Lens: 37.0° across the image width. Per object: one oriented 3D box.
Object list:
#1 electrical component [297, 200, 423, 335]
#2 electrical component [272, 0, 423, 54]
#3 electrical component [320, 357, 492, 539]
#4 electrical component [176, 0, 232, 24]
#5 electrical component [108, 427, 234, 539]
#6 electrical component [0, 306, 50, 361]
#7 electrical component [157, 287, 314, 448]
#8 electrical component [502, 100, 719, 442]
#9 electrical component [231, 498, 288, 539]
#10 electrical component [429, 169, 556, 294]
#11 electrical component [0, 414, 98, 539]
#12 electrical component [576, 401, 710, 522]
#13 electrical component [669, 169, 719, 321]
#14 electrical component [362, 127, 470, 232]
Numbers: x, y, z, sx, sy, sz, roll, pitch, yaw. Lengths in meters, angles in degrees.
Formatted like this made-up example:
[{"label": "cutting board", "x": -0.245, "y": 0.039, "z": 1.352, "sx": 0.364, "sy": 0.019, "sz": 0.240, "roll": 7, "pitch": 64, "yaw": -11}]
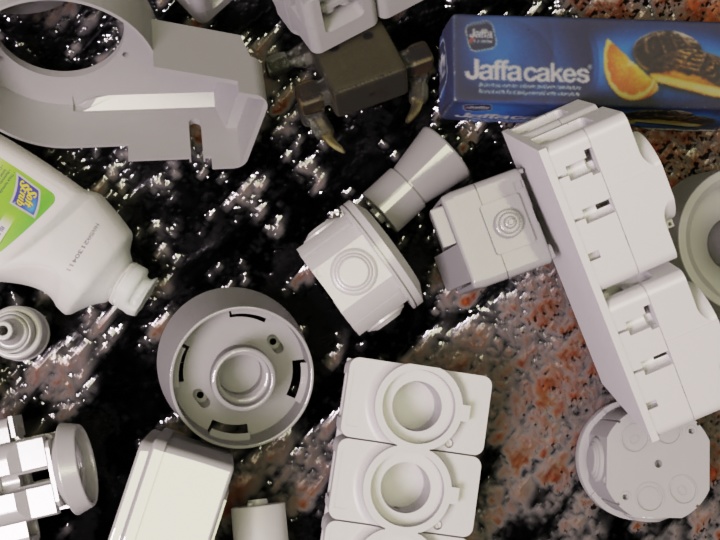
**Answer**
[{"label": "electrical component", "x": 0.000, "y": 0.000, "z": 0.683, "sx": 0.051, "sy": 0.080, "sz": 0.080, "roll": -36, "pitch": 88, "yaw": -2}, {"label": "electrical component", "x": 0.011, "y": -0.215, "z": 0.700, "sx": 0.150, "sy": 0.061, "sz": 0.089, "roll": -29, "pitch": 62, "yaw": -9}, {"label": "electrical component", "x": 0.026, "y": 0.135, "z": 0.680, "sx": 0.089, "sy": 0.061, "sz": 0.150, "roll": 9, "pitch": 84, "yaw": -4}, {"label": "electrical component", "x": -0.118, "y": -0.213, "z": 0.705, "sx": 0.050, "sy": 0.055, "sz": 0.089, "roll": -44, "pitch": 89, "yaw": -7}, {"label": "electrical component", "x": -0.117, "y": 0.155, "z": 0.643, "sx": 0.056, "sy": 0.109, "sz": 0.108, "roll": 18, "pitch": 83, "yaw": -6}, {"label": "electrical component", "x": -0.215, "y": 0.039, "z": 0.669, "sx": 0.035, "sy": 0.061, "sz": 0.035, "roll": 0, "pitch": 84, "yaw": -5}, {"label": "electrical component", "x": -0.079, "y": 0.063, "z": 0.689, "sx": 0.099, "sy": 0.064, "sz": 0.099, "roll": -1, "pitch": 96, "yaw": -13}, {"label": "electrical component", "x": 0.158, "y": -0.006, "z": 0.655, "sx": 0.060, "sy": 0.105, "sz": 0.186, "roll": -24, "pitch": 104, "yaw": 2}, {"label": "electrical component", "x": -0.062, "y": 0.178, "z": 0.680, "sx": 0.044, "sy": 0.044, "sz": 0.065, "roll": -5, "pitch": 80, "yaw": -5}, {"label": "electrical component", "x": 0.079, "y": -0.022, "z": 0.682, "sx": 0.061, "sy": 0.096, "sz": 0.061, "roll": -20, "pitch": 87, "yaw": -3}, {"label": "electrical component", "x": -0.197, "y": 0.126, "z": 0.665, "sx": 0.057, "sy": 0.058, "sz": 0.078, "roll": -12, "pitch": 85, "yaw": -3}, {"label": "electrical component", "x": 0.185, "y": 0.124, "z": 0.700, "sx": 0.080, "sy": 0.051, "sz": 0.080, "roll": 0, "pitch": 84, "yaw": -5}, {"label": "electrical component", "x": 0.253, "y": -0.018, "z": 0.714, "sx": 0.108, "sy": 0.060, "sz": 0.108, "roll": 0, "pitch": 84, "yaw": -5}, {"label": "electrical component", "x": 0.034, "y": -0.057, "z": 0.711, "sx": 0.065, "sy": 0.044, "sz": 0.044, "roll": -43, "pitch": 89, "yaw": -3}]
